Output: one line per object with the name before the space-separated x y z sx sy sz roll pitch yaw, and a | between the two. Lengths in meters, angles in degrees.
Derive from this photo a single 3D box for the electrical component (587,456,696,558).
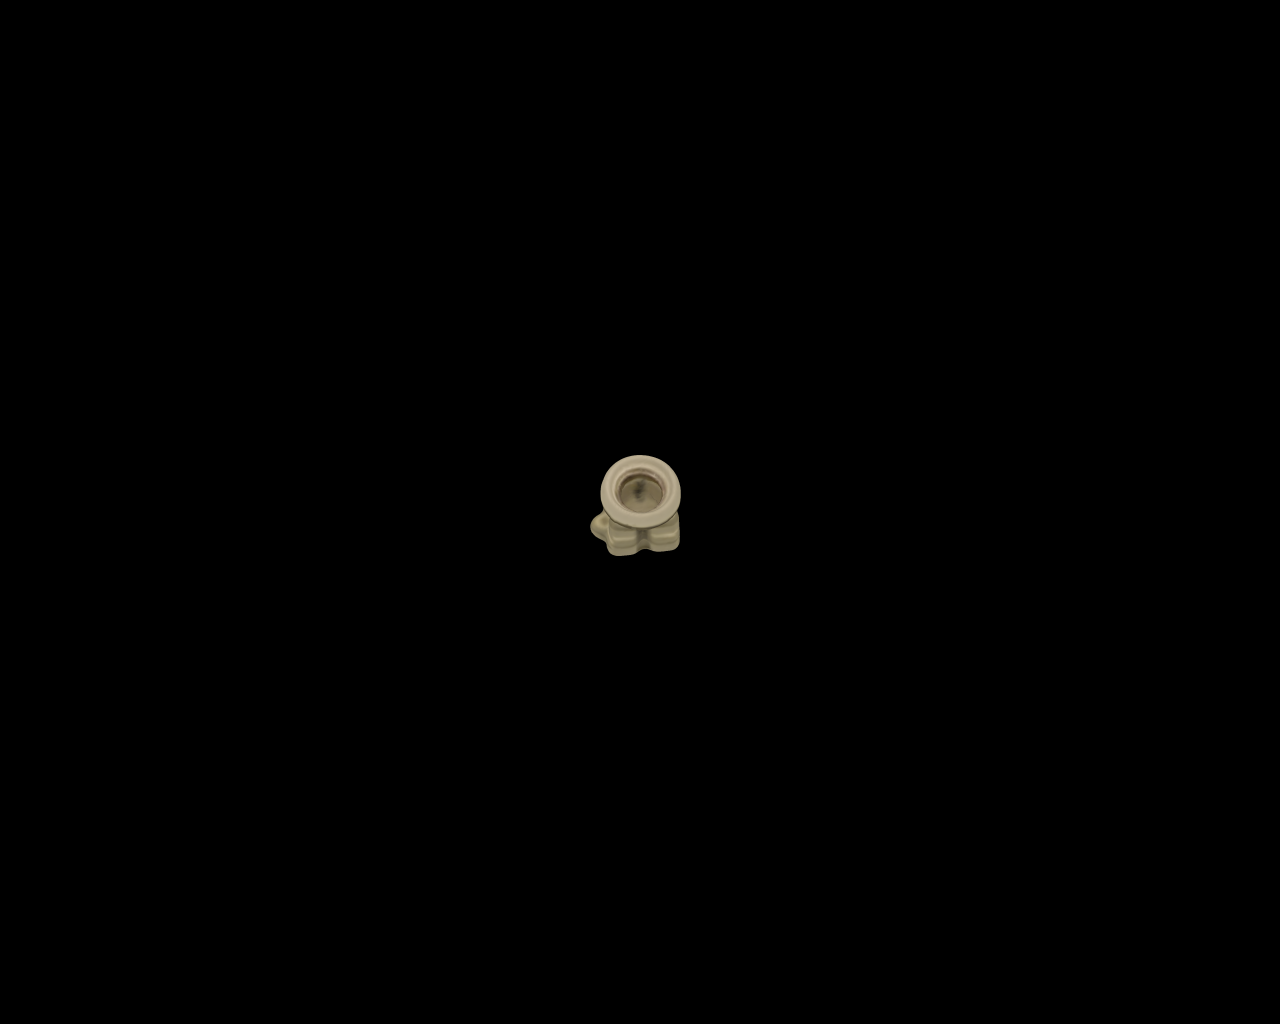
electrical component | 0.001 -0.003 0.650 0.066 0.048 0.055 -6 -27 -3
